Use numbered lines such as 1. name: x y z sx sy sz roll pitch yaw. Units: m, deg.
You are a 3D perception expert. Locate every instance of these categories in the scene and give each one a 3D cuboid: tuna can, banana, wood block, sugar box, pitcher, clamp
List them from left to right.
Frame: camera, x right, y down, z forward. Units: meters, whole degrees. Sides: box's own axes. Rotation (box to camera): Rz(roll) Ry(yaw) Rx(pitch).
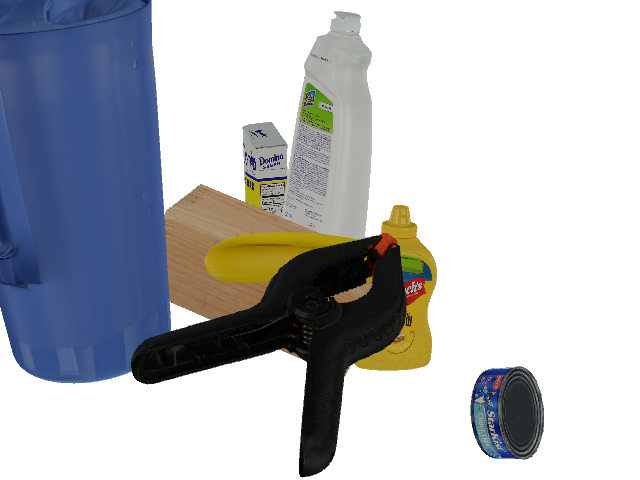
1. pitcher: -0.167 -0.031 0.677 0.149 0.243 0.145 -10 24 -15
2. sugar box: -0.068 -0.050 1.329 0.048 0.176 0.093 -9 25 -12
3. wood block: -0.048 0.036 1.009 0.206 0.091 0.090 23 26 9
4. banana: -0.025 0.018 0.799 0.198 0.037 0.069 2 -19 35
5. clamp: -0.001 0.054 0.569 0.120 0.039 0.171 36 51 28
6. tuna can: 0.175 0.162 1.001 0.034 0.086 0.085 -8 -5 37

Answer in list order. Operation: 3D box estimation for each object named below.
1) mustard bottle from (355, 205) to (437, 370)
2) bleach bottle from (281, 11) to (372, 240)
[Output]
1. mustard bottle: 0.087 0.054 1.242 0.096 0.192 0.058 0 14 -11
2. bleach bottle: 0.017 -0.113 1.134 0.067 0.251 0.103 -10 26 -42
